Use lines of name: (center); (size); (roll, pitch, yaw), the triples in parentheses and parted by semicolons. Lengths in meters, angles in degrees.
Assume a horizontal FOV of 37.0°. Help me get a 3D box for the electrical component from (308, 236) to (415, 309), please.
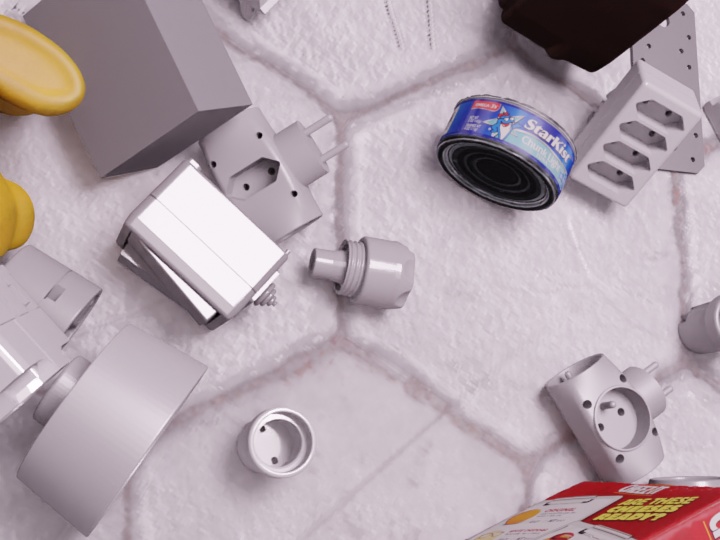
electrical component: (0.000, 0.000, 0.665); (0.062, 0.043, 0.043); (10, 76, -15)

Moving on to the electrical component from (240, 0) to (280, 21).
electrical component: (-0.072, -0.201, 0.669); (0.064, 0.081, 0.042); (35, 68, 15)

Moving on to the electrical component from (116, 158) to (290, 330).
electrical component: (-0.090, -0.006, 0.624); (0.096, 0.062, 0.061); (44, 71, -6)

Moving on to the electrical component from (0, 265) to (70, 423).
electrical component: (-0.220, 0.073, 0.522); (0.150, 0.089, 0.061); (-41, 95, 1)

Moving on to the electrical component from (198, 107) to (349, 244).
electrical component: (-0.045, -0.064, 0.652); (0.079, 0.043, 0.077); (-31, 90, 9)

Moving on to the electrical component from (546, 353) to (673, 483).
electrical component: (0.174, 0.089, 0.706); (0.079, 0.044, 0.077); (-31, 90, -23)

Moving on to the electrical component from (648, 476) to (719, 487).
electrical component: (0.217, 0.164, 0.699); (0.078, 0.058, 0.057); (1, 82, -19)

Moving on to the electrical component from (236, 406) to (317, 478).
electrical component: (-0.050, 0.101, 0.625); (0.040, 0.046, 0.040); (4, 78, -18)

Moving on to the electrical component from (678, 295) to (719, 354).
electrical component: (0.248, 0.038, 0.741); (0.040, 0.046, 0.040); (4, 78, -18)

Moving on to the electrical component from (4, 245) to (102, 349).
electrical component: (-0.178, 0.019, 0.594); (0.047, 0.055, 0.055); (36, 70, -5)

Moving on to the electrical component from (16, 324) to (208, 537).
electrical component: (-0.136, 0.078, 0.570); (0.060, 0.108, 0.108); (35, 70, -3)

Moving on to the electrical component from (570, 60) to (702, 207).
electrical component: (0.185, -0.102, 0.739); (0.047, 0.083, 0.075); (27, 33, -12)

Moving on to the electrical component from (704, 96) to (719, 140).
electrical component: (0.306, -0.099, 0.787); (0.056, 0.050, 0.089); (-27, 89, -22)
